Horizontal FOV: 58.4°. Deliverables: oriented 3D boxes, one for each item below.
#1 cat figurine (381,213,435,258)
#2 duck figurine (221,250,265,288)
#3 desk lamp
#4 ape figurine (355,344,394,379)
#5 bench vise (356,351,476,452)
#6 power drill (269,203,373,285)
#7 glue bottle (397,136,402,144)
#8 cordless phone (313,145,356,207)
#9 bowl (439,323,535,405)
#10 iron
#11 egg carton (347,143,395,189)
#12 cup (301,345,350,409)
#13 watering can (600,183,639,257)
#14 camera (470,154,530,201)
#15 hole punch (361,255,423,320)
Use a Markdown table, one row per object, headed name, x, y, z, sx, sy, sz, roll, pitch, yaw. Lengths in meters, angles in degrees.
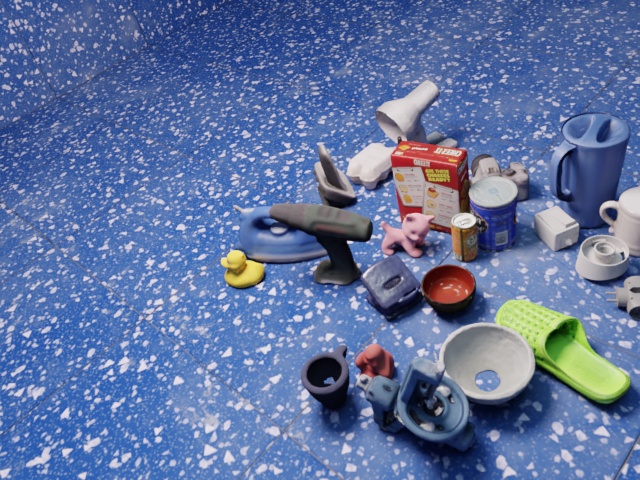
| name | x | y | z | sx | sy | sz | roll | pitch | yaw |
| --- | --- | --- | --- | --- | --- | --- | --- | --- | --- |
| cat figurine | 0.202 | -0.023 | 1.332 | 0.127 | 0.118 | 0.067 | 3 | 45 | 21 |
| duck figurine | -0.190 | 0.063 | 1.387 | 0.104 | 0.086 | 0.077 | -3 | 43 | 14 |
| desk lamp | 0.261 | -0.312 | 1.558 | 0.203 | 0.214 | 0.117 | -32 | 44 | -18 |
| ape figurine | 0.106 | 0.233 | 1.100 | 0.076 | 0.092 | 0.077 | -29 | 43 | -14 |
| bench vise | 0.150 | 0.265 | 0.954 | 0.207 | 0.220 | 0.121 | -1 | 43 | 17 |
| power drill | 0.012 | 0.005 | 1.293 | 0.229 | 0.209 | 0.075 | 1 | 44 | 19 |
| glue bottle | 0.215 | -0.194 | 1.473 | 0.037 | 0.173 | 0.078 | -1 | 43 | 17 |
| cordless phone | 0.026 | -0.190 | 1.521 | 0.094 | 0.185 | 0.147 | -20 | 41 | -4 |
| bowl | 0.304 | 0.237 | 1.046 | 0.167 | 0.075 | 0.167 | -9 | 42 | 8 |
| iron | -0.091 | -0.030 | 1.415 | 0.257 | 0.142 | 0.119 | 1 | 44 | 19 |
| egg carton | 0.150 | -0.208 | 1.589 | 0.107 | 0.069 | 0.150 | 27 | 57 | 38 |
| cup | 0.024 | 0.266 | 1.089 | 0.091 | 0.095 | 0.118 | 14 | 50 | 30 |
| watering can | 0.674 | -0.068 | 1.173 | 0.172 | 0.194 | 0.101 | -12 | 41 | 5 |
| camera | 0.435 | -0.165 | 1.426 | 0.143 | 0.101 | 0.136 | -9 | 42 | 8 |
| hole punch | 0.156 | 0.099 | 1.232 | 0.109 | 0.091 | 0.100 | -31 | 43 | -17 |
